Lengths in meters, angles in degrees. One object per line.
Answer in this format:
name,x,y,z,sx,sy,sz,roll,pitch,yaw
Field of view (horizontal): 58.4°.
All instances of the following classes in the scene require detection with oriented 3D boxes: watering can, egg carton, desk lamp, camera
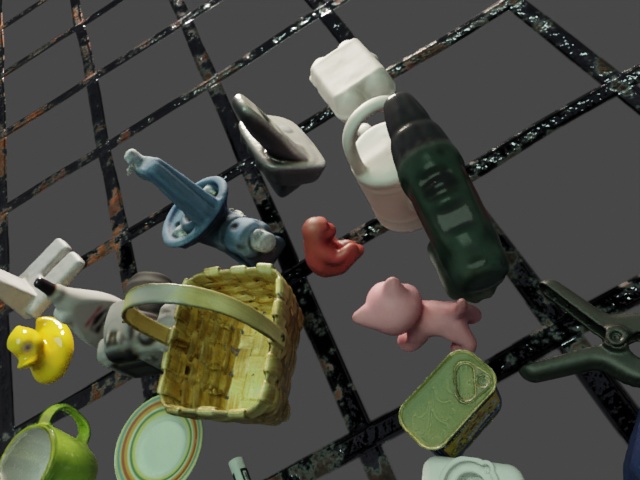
watering can,0.094,-0.096,0.708,0.172,0.195,0.101,28,75,35
egg carton,0.051,-0.248,0.902,0.107,0.070,0.150,-33,52,3
desk lamp,-0.528,0.045,0.898,0.117,0.214,0.203,31,76,36
camera,-0.233,0.107,0.793,0.143,0.101,0.137,-14,55,17

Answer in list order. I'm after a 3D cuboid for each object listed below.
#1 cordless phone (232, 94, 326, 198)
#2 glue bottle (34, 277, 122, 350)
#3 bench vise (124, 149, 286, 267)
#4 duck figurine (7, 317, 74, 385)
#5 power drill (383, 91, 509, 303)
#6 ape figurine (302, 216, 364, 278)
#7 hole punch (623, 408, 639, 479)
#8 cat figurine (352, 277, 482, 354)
cordless phone,-0.079,-0.164,0.837,0.094,0.186,0.147,-37,52,0
glue bottle,-0.332,0.096,0.800,0.037,0.174,0.078,18,69,33
bench vise,-0.150,-0.048,0.775,0.206,0.220,0.121,2,61,26
duck figurine,-0.428,0.157,0.862,0.077,0.086,0.104,-22,53,11
power drill,0.141,-0.027,0.633,0.075,0.209,0.229,-26,53,9
ape figurine,0.007,0.003,0.751,0.076,0.092,0.077,-36,52,1
hole punch,0.325,0.178,0.493,0.100,0.091,0.109,14,67,31
cat figurine,0.107,0.080,0.640,0.127,0.118,0.067,-2,60,24
